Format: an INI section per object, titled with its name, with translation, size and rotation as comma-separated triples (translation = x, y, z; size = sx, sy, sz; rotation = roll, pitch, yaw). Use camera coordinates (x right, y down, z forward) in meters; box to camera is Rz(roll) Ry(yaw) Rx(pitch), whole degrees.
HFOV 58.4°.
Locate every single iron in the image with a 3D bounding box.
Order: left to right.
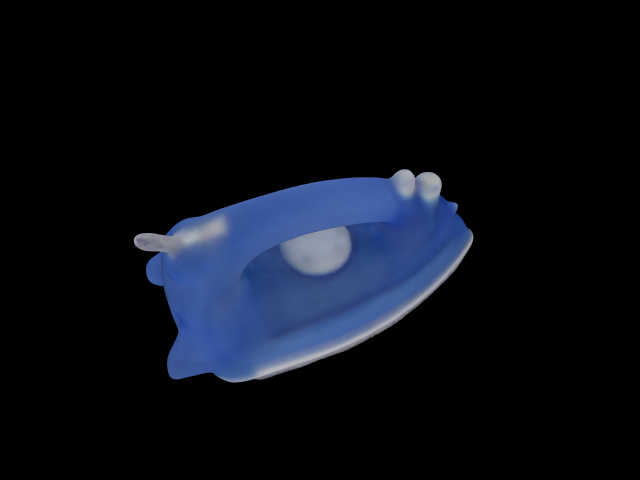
[iron]
translation = 0.004, 0.001, 0.400
size = 0.258, 0.141, 0.118
rotation = -18, 61, -10
